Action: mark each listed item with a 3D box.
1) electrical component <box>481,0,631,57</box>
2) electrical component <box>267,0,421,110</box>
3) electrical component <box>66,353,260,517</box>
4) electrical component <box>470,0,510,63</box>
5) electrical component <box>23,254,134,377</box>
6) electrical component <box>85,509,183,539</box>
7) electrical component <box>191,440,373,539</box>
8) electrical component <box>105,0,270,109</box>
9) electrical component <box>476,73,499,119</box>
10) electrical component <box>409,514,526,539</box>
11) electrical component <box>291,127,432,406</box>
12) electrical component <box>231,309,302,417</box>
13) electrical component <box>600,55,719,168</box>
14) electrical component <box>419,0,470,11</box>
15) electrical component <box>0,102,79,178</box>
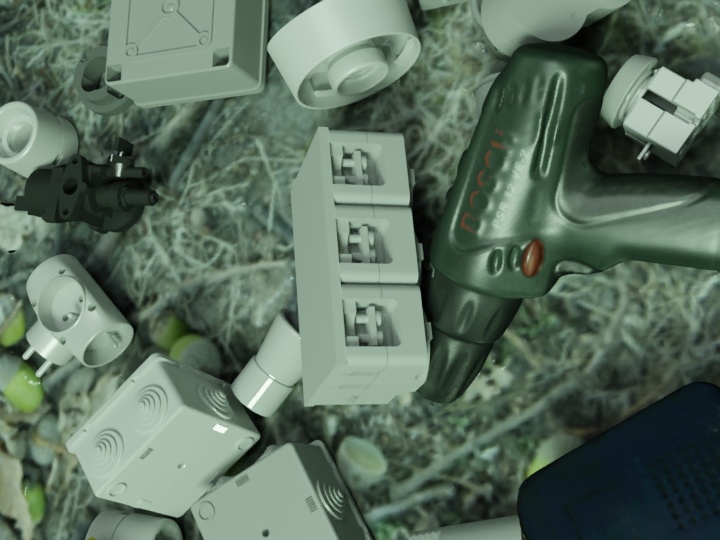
[{"bbox_3d":[0.142,-0.178,0.632,0.138,0.074,0.052,-32,95,-19],"label":"electrical component"},{"bbox_3d":[-0.010,-0.152,0.713,0.099,0.099,0.064,-27,75,16],"label":"electrical component"},{"bbox_3d":[-0.125,0.111,0.702,0.099,0.100,0.048,-45,53,8],"label":"electrical component"},{"bbox_3d":[0.101,-0.167,0.693,0.055,0.047,0.055,-5,76,22],"label":"electrical component"},{"bbox_3d":[-0.216,0.042,0.784,0.079,0.044,0.077,-48,65,7],"label":"electrical component"},{"bbox_3d":[-0.150,0.190,0.719,0.047,0.055,0.055,1,79,20],"label":"electrical component"},{"bbox_3d":[-0.049,0.166,0.683,0.100,0.048,0.099,-34,68,14],"label":"electrical component"},{"bbox_3d":[-0.125,-0.182,0.788,0.109,0.056,0.108,-3,77,23],"label":"electrical component"},{"bbox_3d":[0.097,-0.092,0.680,0.045,0.045,0.055,-8,75,22],"label":"electrical component"},{"bbox_3d":[0.063,0.172,0.637,0.081,0.043,0.043,-14,73,20],"label":"electrical component"},{"bbox_3d":[0.000,0.000,0.663,0.062,0.089,0.150,1,68,-15],"label":"electrical component"},{"bbox_3d":[-0.055,0.064,0.713,0.044,0.044,0.065,43,101,25],"label":"electrical component"},{"bbox_3d":[0.179,-0.098,0.647,0.055,0.048,0.066,35,94,18],"label":"electrical component"},{"bbox_3d":[0.051,-0.228,0.702,0.048,0.099,0.099,-11,74,8],"label":"electrical component"},{"bbox_3d":[-0.255,-0.099,0.831,0.055,0.047,0.055,-5,76,22],"label":"electrical component"}]
